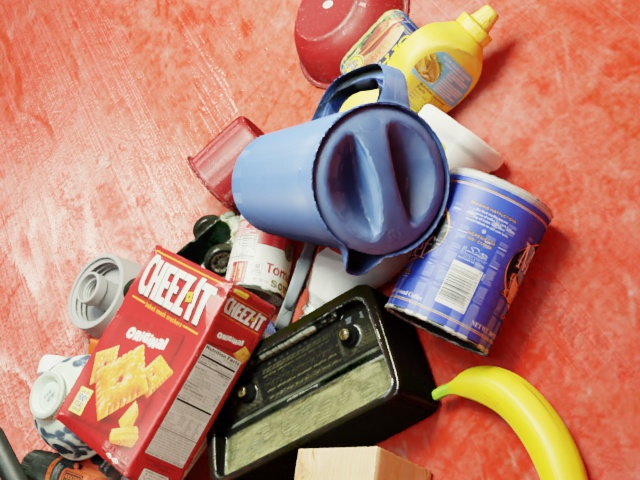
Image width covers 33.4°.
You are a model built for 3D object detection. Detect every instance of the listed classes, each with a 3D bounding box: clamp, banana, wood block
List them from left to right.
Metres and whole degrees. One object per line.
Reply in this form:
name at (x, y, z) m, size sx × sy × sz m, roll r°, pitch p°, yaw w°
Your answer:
clamp at (-0.331, 0.311, 1.218) m, size 0.210 × 0.036 × 0.164 m, roll 18°, pitch 115°, yaw 41°
wood block at (0.026, 0.290, 0.912) m, size 0.091 × 0.090 × 0.206 m, roll -11°, pitch 60°, yaw 38°
banana at (0.172, 0.162, 0.895) m, size 0.198 × 0.037 × 0.070 m, roll 46°, pitch 118°, yaw 47°

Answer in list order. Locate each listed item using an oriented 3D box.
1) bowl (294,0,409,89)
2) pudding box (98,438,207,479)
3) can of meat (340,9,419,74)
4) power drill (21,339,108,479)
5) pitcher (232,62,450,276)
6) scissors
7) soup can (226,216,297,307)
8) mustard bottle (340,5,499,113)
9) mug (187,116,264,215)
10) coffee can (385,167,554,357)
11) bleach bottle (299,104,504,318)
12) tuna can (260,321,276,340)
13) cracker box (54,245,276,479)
bowl at (0.023, -0.260, 1.248) m, size 0.162 × 0.055 × 0.162 m, roll -21°, pitch 55°, yaw 32°
pudding box at (-0.170, 0.219, 1.118) m, size 0.090 × 0.039 × 0.113 m, roll 23°, pitch 76°, yaw 50°
can of meat at (0.079, -0.190, 1.159) m, size 0.102 × 0.057 × 0.084 m, roll -45°, pitch 42°, yaw 12°
power drill at (-0.262, 0.213, 1.238) m, size 0.185 × 0.057 × 0.187 m, roll 7°, pitch 75°, yaw 40°
pitcher at (0.008, -0.065, 1.005) m, size 0.149 × 0.145 × 0.243 m, roll -37°, pitch 17°, yaw -19°
scissors at (-0.007, 0.001, 1.121) m, size 0.096 × 0.016 × 0.201 m, roll 110°, pitch 180°, yaw -79°
soup can at (-0.062, 0.015, 1.161) m, size 0.069 × 0.068 × 0.102 m, roll -6°, pitch 64°, yaw 40°
mustard bottle at (0.108, -0.164, 1.088) m, size 0.192 × 0.096 × 0.058 m, roll -45°, pitch 44°, yaw 14°
mug at (-0.086, -0.081, 1.226) m, size 0.081 × 0.093 × 0.117 m, roll -42°, pitch 59°, yaw 9°
coffee can at (0.133, 0.020, 0.958) m, size 0.103 × 0.102 × 0.140 m, roll 20°, pitch 81°, yaw 46°
bleach bottle at (0.068, -0.010, 1.063) m, size 0.251 × 0.068 × 0.103 m, roll -53°, pitch 37°, yaw 8°
tuna can at (-0.087, 0.114, 1.151) m, size 0.086 × 0.033 × 0.086 m, roll -21°, pitch 55°, yaw 32°
cracker box at (-0.162, 0.126, 1.085) m, size 0.164 × 0.072 × 0.213 m, roll 22°, pitch 81°, yaw 50°
